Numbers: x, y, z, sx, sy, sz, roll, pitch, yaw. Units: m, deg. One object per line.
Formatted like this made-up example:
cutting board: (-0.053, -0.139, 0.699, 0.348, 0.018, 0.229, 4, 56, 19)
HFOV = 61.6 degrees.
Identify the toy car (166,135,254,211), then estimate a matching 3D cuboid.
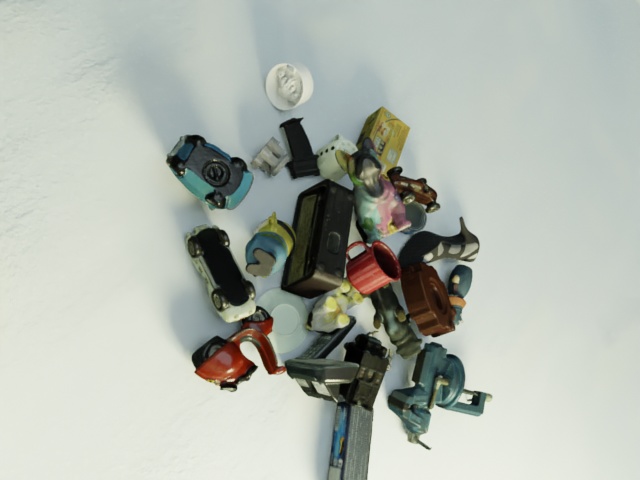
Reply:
toy car: (-0.218, -0.120, 1.030, 0.161, 0.103, 0.109, 32, 65, -14)

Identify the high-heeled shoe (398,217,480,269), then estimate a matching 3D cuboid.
high-heeled shoe: (0.294, 0.043, 1.328, 0.249, 0.086, 0.145, -31, 124, -17)

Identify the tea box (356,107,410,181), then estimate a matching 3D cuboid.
tea box: (0.143, -0.224, 1.299, 0.098, 0.068, 0.169, 35, 60, -18)

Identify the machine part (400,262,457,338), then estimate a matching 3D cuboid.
machine part: (0.246, 0.133, 1.216, 0.179, 0.056, 0.179, 41, 35, -38)

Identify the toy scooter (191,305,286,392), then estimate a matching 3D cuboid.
toy scooter: (-0.137, 0.216, 0.991, 0.184, 0.075, 0.135, -35, 87, -36)

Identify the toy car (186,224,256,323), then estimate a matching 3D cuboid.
toy car: (-0.186, 0.058, 1.008, 0.073, 0.056, 0.202, -19, 69, -31)

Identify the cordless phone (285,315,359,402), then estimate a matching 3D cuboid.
cordless phone: (0.033, 0.217, 1.051, 0.184, 0.147, 0.088, -44, 107, -30)

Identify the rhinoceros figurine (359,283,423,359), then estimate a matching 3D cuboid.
rhinoceros figurine: (0.156, 0.169, 1.175, 0.073, 0.112, 0.190, -29, 74, 9)

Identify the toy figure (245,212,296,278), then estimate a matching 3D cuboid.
toy figure: (-0.096, 0.018, 1.039, 0.089, 0.082, 0.180, 50, 15, -16)

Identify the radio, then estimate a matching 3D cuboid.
radio: (-0.002, -0.003, 1.105, 0.073, 0.131, 0.229, 21, 65, -28)

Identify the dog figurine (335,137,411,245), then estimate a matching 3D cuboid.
dog figurine: (0.109, -0.107, 1.176, 0.108, 0.191, 0.219, -22, 89, -1)

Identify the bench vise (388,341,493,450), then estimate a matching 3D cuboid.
bench vise: (0.277, 0.347, 1.180, 0.240, 0.129, 0.223, 19, 71, -21)

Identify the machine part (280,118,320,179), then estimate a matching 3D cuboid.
machine part: (-0.048, -0.205, 1.198, 0.084, 0.039, 0.139, -12, 84, -28)

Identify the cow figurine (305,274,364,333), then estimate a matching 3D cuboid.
cow figurine: (0.035, 0.129, 1.124, 0.068, 0.098, 0.167, 49, 38, -5)

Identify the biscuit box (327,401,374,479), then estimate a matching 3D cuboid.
biscuit box: (0.059, 0.425, 1.058, 0.063, 0.059, 0.202, 19, 67, -24)

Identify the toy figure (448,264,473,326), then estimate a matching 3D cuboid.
toy figure: (0.336, 0.137, 1.314, 0.064, 0.058, 0.154, 27, 68, -16)

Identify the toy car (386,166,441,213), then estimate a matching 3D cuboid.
toy car: (0.224, -0.118, 1.258, 0.202, 0.053, 0.089, 13, 52, -54)

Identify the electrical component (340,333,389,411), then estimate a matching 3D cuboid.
electrical component: (0.084, 0.256, 1.069, 0.058, 0.115, 0.134, 20, 84, -13)

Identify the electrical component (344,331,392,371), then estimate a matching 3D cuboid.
electrical component: (0.107, 0.243, 1.151, 0.078, 0.045, 0.102, -36, 95, -35)
